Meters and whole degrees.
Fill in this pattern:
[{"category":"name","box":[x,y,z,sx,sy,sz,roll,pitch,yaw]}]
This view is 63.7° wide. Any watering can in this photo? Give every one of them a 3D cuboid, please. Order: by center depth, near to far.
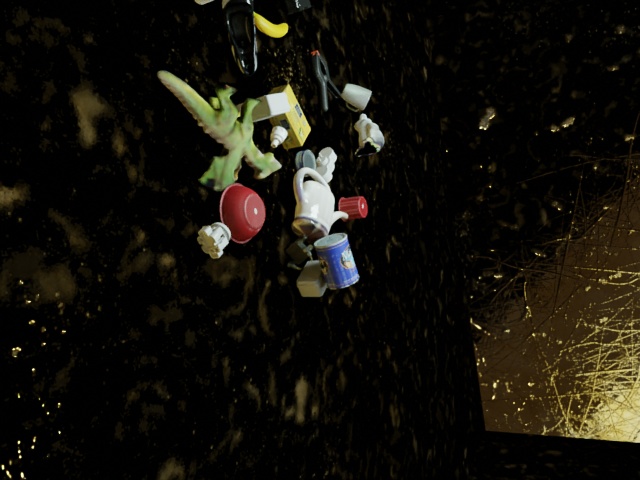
[{"category":"watering can","box":[0.005,-0.084,1.660,0.342,0.103,0.229,45,47,-48]}]

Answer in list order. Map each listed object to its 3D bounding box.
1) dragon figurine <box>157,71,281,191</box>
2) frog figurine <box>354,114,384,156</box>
[{"category":"dragon figurine","box":[-0.242,-0.241,1.265,0.409,0.122,0.243,7,86,-52]},{"category":"frog figurine","box":[0.197,-0.428,2.097,0.134,0.123,0.163,101,-8,-57]}]
